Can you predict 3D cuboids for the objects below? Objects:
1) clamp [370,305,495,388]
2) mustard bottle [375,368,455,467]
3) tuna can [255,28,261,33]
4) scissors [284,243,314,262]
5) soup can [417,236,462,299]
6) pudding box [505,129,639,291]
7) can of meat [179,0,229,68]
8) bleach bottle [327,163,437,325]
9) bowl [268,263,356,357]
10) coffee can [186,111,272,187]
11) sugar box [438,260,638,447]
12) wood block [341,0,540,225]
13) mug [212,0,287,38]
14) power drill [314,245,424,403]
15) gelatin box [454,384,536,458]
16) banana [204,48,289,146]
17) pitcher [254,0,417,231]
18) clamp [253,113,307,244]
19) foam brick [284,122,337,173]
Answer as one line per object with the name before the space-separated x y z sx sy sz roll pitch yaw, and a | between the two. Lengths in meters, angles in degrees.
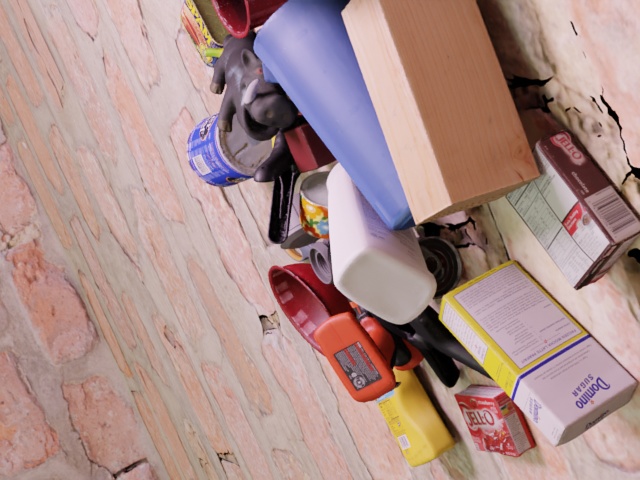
clamp | 0.124 0.103 1.160 0.209 0.036 0.165 42 160 -22
mustard bottle | 0.098 0.193 1.367 0.192 0.058 0.096 61 161 8
tuna can | -0.044 -0.219 1.284 0.086 0.033 0.086 46 151 35
scissors | -0.010 0.002 1.456 0.202 0.016 0.096 15 127 60
soup can | 0.102 0.031 1.184 0.102 0.068 0.068 -5 109 66
pudding box | 0.217 -0.025 0.923 0.113 0.039 0.090 59 158 21
can of meat | -0.139 -0.285 1.392 0.102 0.057 0.084 62 159 6
bleach bottle | 0.057 -0.019 1.135 0.068 0.102 0.251 -51 20 24
bowl | 0.001 0.087 1.451 0.162 0.055 0.162 44 158 23
coffee can | -0.110 -0.129 1.428 0.140 0.102 0.103 -9 105 66
sugar box | 0.203 0.104 1.012 0.176 0.093 0.048 51 155 30
wood block | 0.103 -0.130 0.936 0.090 0.090 0.206 144 108 -72
mug | -0.077 -0.292 1.219 0.117 0.081 0.093 41 148 43
power drill | 0.051 0.094 1.241 0.184 0.057 0.187 56 -158 -4
gelatin box | 0.196 0.204 1.208 0.089 0.030 0.073 -11 103 66
banana | -0.067 -0.171 1.349 0.198 0.070 0.037 60 -159 -6
pitcher | 0.057 -0.140 1.054 0.243 0.145 0.149 56 168 10
clamp | -0.043 -0.094 1.263 0.120 0.039 0.171 84 -166 -59
foam brick | 0.008 -0.116 1.223 0.051 0.078 0.053 -6 108 64
